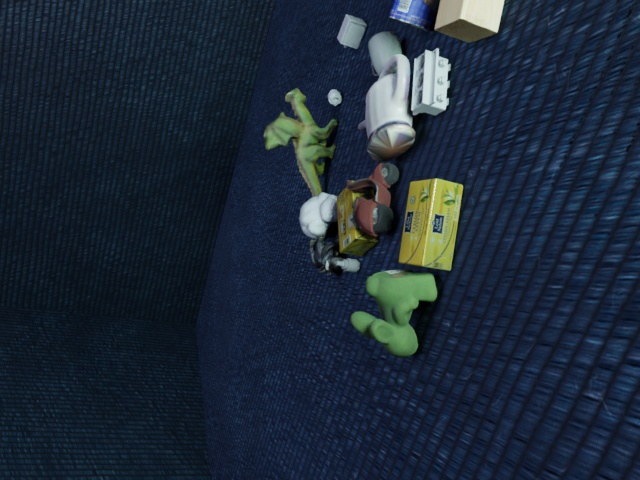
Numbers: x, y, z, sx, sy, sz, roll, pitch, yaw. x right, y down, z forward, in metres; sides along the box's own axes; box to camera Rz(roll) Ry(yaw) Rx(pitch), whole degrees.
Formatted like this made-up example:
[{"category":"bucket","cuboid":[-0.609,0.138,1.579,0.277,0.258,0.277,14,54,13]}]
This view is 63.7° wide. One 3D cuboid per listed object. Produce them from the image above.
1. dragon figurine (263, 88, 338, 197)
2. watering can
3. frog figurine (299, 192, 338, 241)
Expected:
[{"category":"dragon figurine","cuboid":[-0.073,-0.297,1.648,0.121,0.242,0.415,-21,59,61]},{"category":"watering can","cuboid":[0.154,-0.290,1.258,0.342,0.104,0.228,117,155,-66]},{"category":"frog figurine","cuboid":[0.005,-0.076,1.506,0.157,0.122,0.139,129,166,-72]}]
